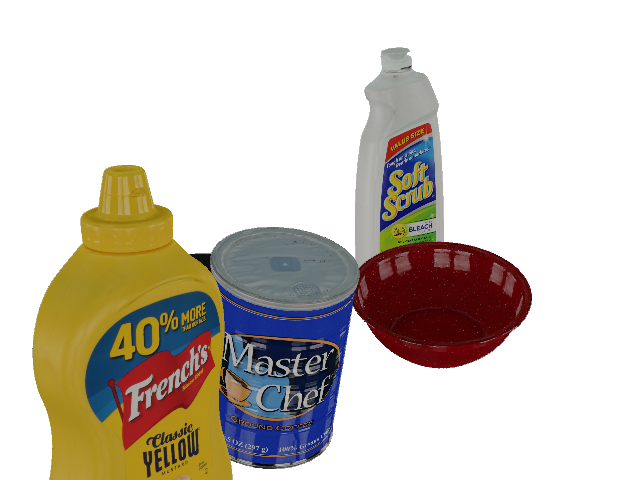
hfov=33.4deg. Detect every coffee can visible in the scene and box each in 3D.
[{"bbox_3d":[-0.032,0.075,0.761,0.102,0.140,0.103,6,28,-4],"label":"coffee can"}]

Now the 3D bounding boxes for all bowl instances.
[{"bbox_3d":[0.107,0.066,0.963,0.162,0.055,0.162,-1,33,1],"label":"bowl"}]

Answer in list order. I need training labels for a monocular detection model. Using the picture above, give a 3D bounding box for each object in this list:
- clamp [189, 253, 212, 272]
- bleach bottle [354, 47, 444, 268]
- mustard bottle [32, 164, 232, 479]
[{"bbox_3d":[-0.091,0.062,1.026,0.210,0.036,0.164,12,38,16],"label":"clamp"},{"bbox_3d":[0.077,-0.074,1.121,0.102,0.251,0.068,-11,23,-14],"label":"bleach bottle"},{"bbox_3d":[-0.086,0.060,0.496,0.058,0.192,0.096,14,22,41],"label":"mustard bottle"}]
